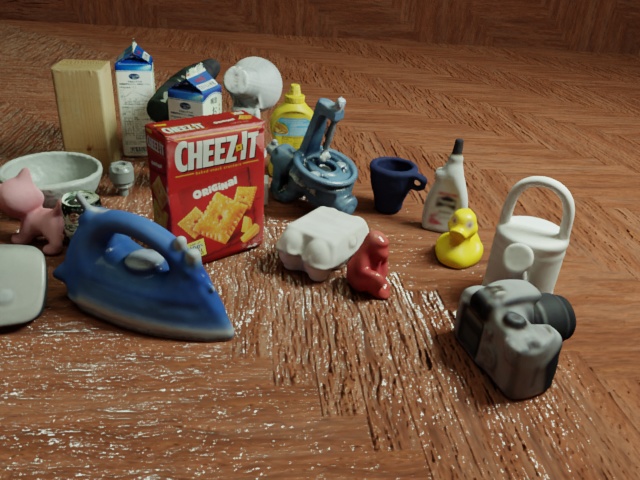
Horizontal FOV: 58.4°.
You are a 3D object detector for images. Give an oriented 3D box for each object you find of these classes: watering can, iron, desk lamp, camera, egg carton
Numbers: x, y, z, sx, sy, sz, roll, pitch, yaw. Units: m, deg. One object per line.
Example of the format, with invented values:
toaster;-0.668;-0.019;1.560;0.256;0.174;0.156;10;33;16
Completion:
watering can;0.296;0.007;0.805;0.101;0.194;0.173;7;29;6
iron;-0.220;0.031;0.740;0.257;0.141;0.119;16;31;20
desk lamp;-0.160;-0.280;1.242;0.118;0.214;0.203;8;29;7
camera;0.259;0.106;0.715;0.137;0.101;0.143;-5;30;-17
egg carton;0.008;0.003;0.899;0.107;0.069;0.151;21;33;27

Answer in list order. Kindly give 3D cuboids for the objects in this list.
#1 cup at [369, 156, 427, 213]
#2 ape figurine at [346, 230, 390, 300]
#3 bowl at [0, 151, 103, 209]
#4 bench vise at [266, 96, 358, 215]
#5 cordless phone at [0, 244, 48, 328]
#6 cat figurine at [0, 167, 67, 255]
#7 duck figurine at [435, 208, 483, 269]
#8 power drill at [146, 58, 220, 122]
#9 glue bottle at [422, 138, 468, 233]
cup;0.145;-0.095;1.073;0.117;0.095;0.092;25;35;32
ape figurine;0.078;0.030;0.837;0.076;0.092;0.078;21;32;27
bowl;-0.464;-0.093;0.999;0.167;0.075;0.167;4;29;-2
bench vise;-0.022;-0.158;1.032;0.207;0.220;0.122;15;30;18
cordless phone;-0.416;0.016;0.691;0.148;0.185;0.094;-4;30;-15
cat figurine;-0.440;-0.050;0.880;0.127;0.118;0.067;13;30;15
duck figurine;0.234;-0.012;0.943;0.077;0.086;0.105;18;31;23
power drill;-0.269;-0.252;1.179;0.075;0.208;0.230;12;30;14
glue bottle;0.228;-0.095;1.004;0.078;0.173;0.037;9;29;9
